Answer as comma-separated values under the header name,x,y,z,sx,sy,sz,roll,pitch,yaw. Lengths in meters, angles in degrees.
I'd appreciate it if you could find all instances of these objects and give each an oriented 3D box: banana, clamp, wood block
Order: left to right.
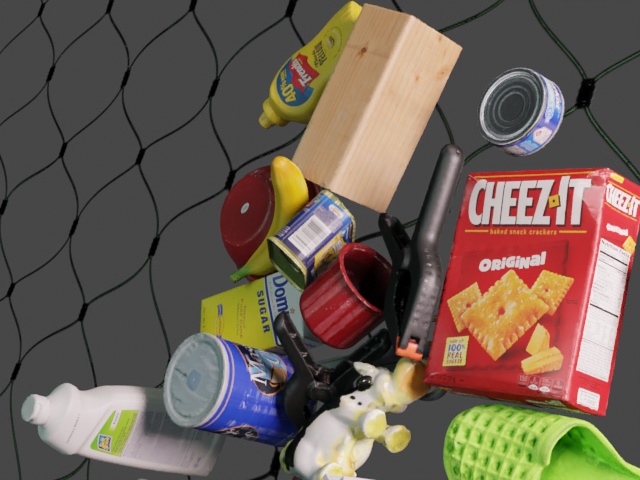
name,x,y,z,sx,sy,sz,roll,pitch,yaw
banana,-0.046,-0.020,1.205,0.037,0.069,0.198,48,137,27
clamp,0.013,0.147,1.118,0.120,0.171,0.039,6,37,10
wood block,0.060,-0.147,1.194,0.091,0.090,0.206,30,96,49
clamp,0.092,0.025,1.080,0.165,0.036,0.210,136,146,-61

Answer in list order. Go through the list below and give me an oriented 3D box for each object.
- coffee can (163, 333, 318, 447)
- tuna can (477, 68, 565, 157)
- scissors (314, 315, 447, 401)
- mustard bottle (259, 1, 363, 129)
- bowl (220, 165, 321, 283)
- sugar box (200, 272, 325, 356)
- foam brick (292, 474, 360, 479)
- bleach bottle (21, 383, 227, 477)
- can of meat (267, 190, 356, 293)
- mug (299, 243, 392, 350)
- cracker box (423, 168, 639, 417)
name,x,y,z,sx,sy,sz,roll,pitch,yaw
coffee can,-0.087,0.167,1.178,0.103,0.140,0.103,-21,59,40
tuna can,0.201,-0.130,1.079,0.086,0.033,0.086,-21,60,40
scissors,0.066,0.141,1.122,0.202,0.016,0.096,-30,54,35
mustard bottle,-0.006,-0.199,1.308,0.192,0.058,0.096,-38,50,30
bowl,-0.073,-0.029,1.310,0.162,0.055,0.162,-21,59,39
sugar box,-0.070,0.095,1.262,0.177,0.048,0.093,-23,58,40
foam brick,0.001,0.269,1.110,0.051,0.052,0.078,38,101,47
bleach bottle,-0.221,0.206,1.220,0.068,0.250,0.102,17,86,48
can of meat,-0.008,0.001,1.165,0.084,0.102,0.057,-43,76,-13
mug,0.032,0.055,1.146,0.082,0.093,0.117,-43,31,32
cracker box,0.194,0.044,0.986,0.164,0.072,0.213,1,74,47
